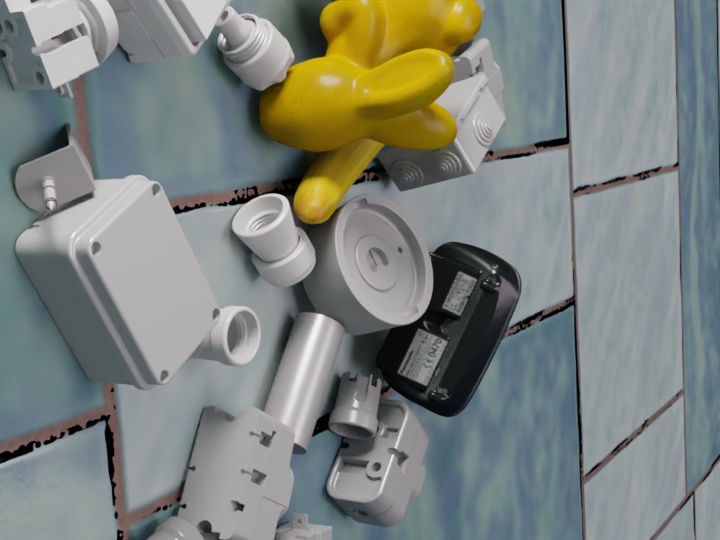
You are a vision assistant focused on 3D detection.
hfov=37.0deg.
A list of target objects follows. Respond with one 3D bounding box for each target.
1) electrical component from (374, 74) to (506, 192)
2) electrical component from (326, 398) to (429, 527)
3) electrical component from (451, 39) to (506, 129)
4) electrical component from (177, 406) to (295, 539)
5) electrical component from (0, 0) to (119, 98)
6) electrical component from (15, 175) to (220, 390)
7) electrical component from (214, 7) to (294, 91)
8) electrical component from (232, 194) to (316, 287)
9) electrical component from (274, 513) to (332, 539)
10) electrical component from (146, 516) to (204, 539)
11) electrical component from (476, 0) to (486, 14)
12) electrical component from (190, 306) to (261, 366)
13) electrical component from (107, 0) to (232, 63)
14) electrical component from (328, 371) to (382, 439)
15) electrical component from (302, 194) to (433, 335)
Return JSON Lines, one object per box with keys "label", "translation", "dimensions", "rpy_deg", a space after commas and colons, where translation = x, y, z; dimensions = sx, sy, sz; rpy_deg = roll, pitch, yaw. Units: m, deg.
{"label": "electrical component", "translation": [0.071, -0.118, 0.941], "dimensions": [0.048, 0.100, 0.099], "rpy_deg": [55, 46, -26]}
{"label": "electrical component", "translation": [0.018, 0.164, 0.909], "dimensions": [0.059, 0.054, 0.095], "rpy_deg": [55, 47, -44]}
{"label": "electrical component", "translation": [0.104, -0.172, 1.035], "dimensions": [0.055, 0.050, 0.089], "rpy_deg": [-48, 130, -46]}
{"label": "electrical component", "translation": [-0.083, 0.146, 0.746], "dimensions": [0.056, 0.050, 0.089], "rpy_deg": [41, 53, -51]}
{"label": "electrical component", "translation": [-0.171, -0.132, 0.606], "dimensions": [0.055, 0.048, 0.066], "rpy_deg": [-40, 124, -41]}
{"label": "electrical component", "translation": [-0.141, 0.008, 0.646], "dimensions": [0.078, 0.057, 0.113], "rpy_deg": [-54, 134, -42]}
{"label": "electrical component", "translation": [-0.078, -0.158, 0.753], "dimensions": [0.062, 0.043, 0.043], "rpy_deg": [42, 57, -49]}
{"label": "electrical component", "translation": [-0.062, -0.021, 0.783], "dimensions": [0.045, 0.045, 0.055], "rpy_deg": [-62, 140, -35]}
{"label": "electrical component", "translation": [-0.050, 0.219, 0.811], "dimensions": [0.055, 0.048, 0.066], "rpy_deg": [0, 91, -65]}
{"label": "electrical component", "translation": [-0.127, 0.188, 0.693], "dimensions": [0.046, 0.040, 0.040], "rpy_deg": [-35, 120, -46]}
{"label": "electrical component", "translation": [0.077, -0.266, 0.988], "dimensions": [0.055, 0.050, 0.089], "rpy_deg": [-55, 135, -41]}
{"label": "electrical component", "translation": [-0.097, 0.044, 0.728], "dimensions": [0.040, 0.046, 0.040], "rpy_deg": [-4, 94, -58]}
{"label": "electrical component", "translation": [-0.116, -0.185, 0.675], "dimensions": [0.061, 0.061, 0.096], "rpy_deg": [58, 45, -41]}
{"label": "electrical component", "translation": [-0.003, 0.111, 0.888], "dimensions": [0.040, 0.040, 0.046], "rpy_deg": [45, 49, -49]}
{"label": "electrical component", "translation": [0.000, 0.000, 0.858], "dimensions": [0.108, 0.060, 0.108], "rpy_deg": [22, 58, -39]}
